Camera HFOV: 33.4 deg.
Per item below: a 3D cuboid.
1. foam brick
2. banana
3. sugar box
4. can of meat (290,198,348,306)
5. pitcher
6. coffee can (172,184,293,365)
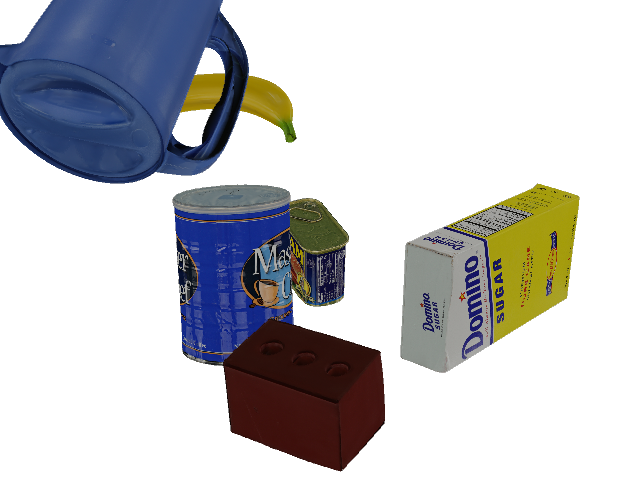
[{"bbox_3d":[-0.009,0.087,0.612,0.078,0.051,0.052,14,32,27],"label":"foam brick"},{"bbox_3d":[-0.109,-0.146,1.110,0.198,0.037,0.069,9,47,19],"label":"banana"},{"bbox_3d":[0.130,0.025,0.797,0.048,0.093,0.175,18,28,35],"label":"sugar box"},{"bbox_3d":[-0.011,0.015,1.215,0.057,0.084,0.102,-15,39,-20],"label":"can of meat"},{"bbox_3d":[-0.138,-0.169,0.849,0.145,0.242,0.149,1,-38,25],"label":"pitcher"},{"bbox_3d":[-0.076,0.028,0.945,0.103,0.140,0.103,-2,13,0],"label":"coffee can"}]
